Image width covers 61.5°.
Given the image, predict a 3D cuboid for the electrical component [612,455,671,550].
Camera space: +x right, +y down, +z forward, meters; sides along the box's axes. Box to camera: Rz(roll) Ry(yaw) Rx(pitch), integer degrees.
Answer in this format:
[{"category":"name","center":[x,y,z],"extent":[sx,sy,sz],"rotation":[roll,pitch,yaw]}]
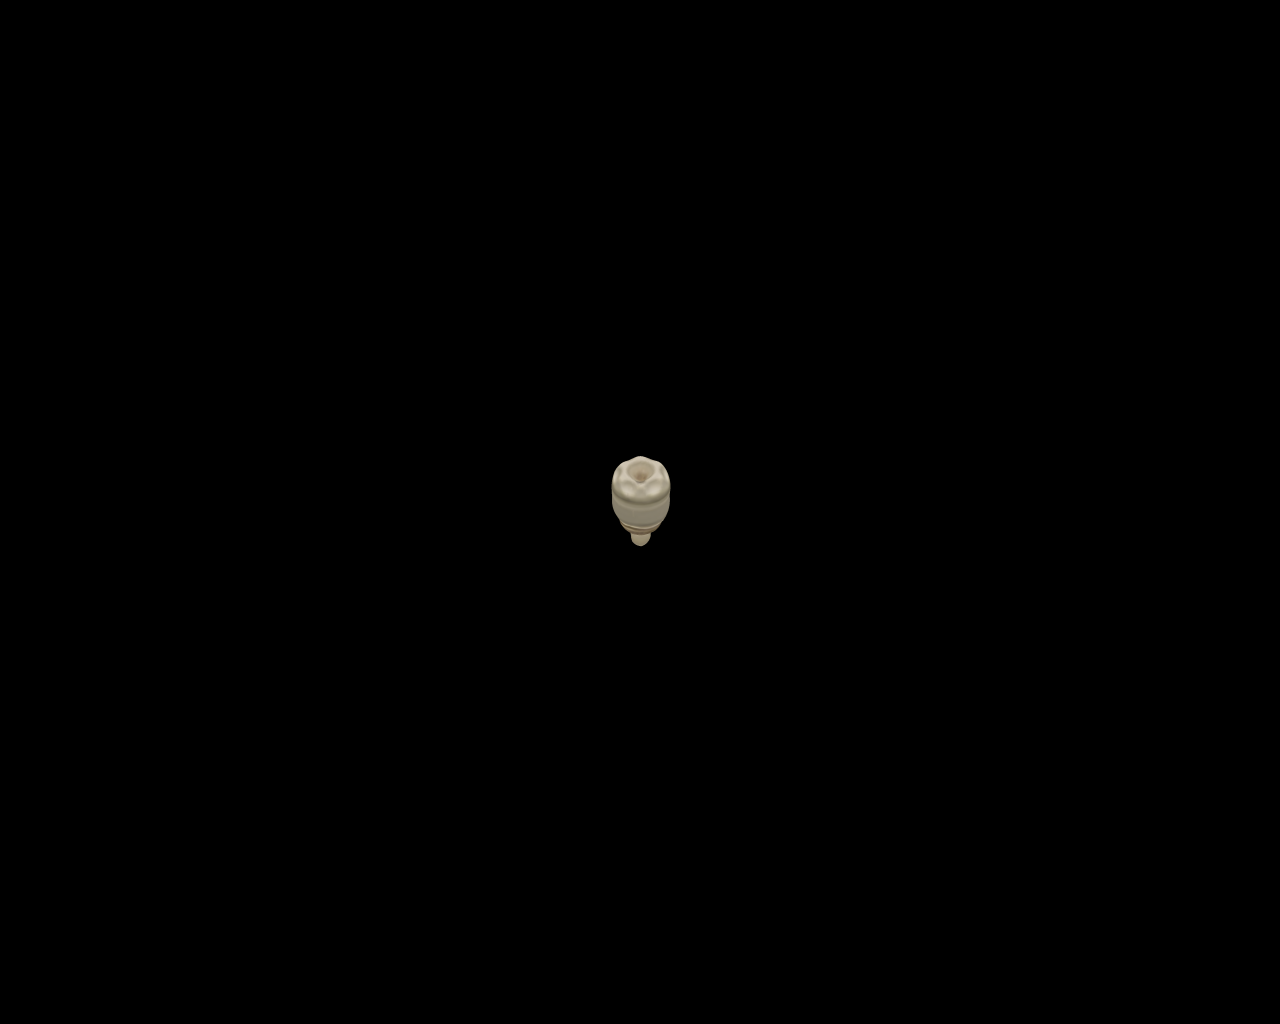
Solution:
[{"category":"electrical component","center":[0.001,-0.003,0.650],"extent":[0.035,0.061,0.035],"rotation":[0,42,0]}]
